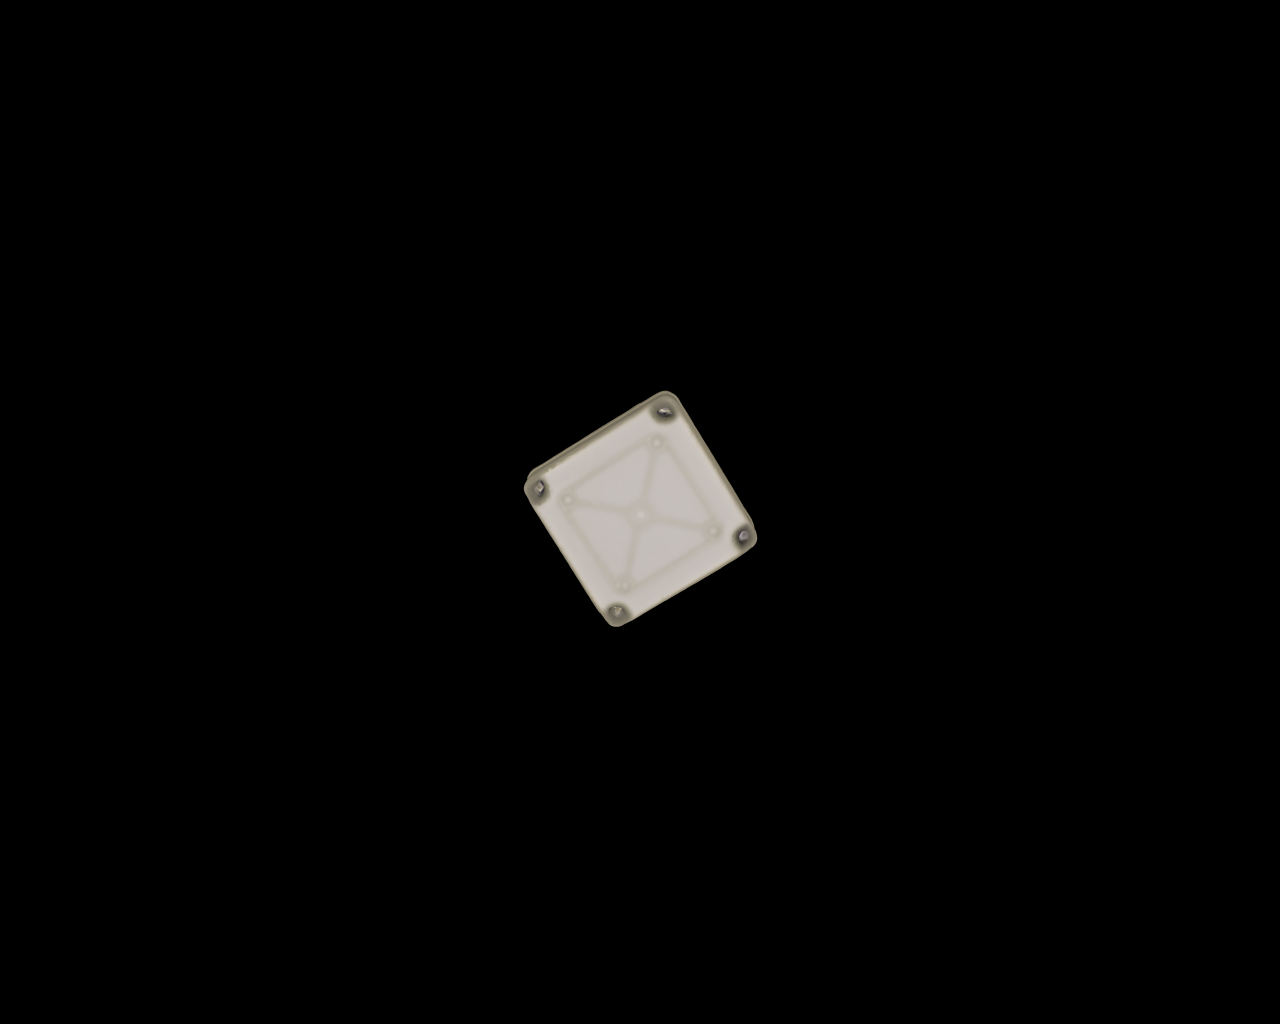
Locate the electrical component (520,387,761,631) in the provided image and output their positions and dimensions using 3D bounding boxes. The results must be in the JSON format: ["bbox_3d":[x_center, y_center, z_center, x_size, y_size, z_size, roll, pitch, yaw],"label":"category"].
[{"bbox_3d":[0.001,-0.003,0.650,0.109,0.108,0.056,-31,8,5],"label":"electrical component"}]
